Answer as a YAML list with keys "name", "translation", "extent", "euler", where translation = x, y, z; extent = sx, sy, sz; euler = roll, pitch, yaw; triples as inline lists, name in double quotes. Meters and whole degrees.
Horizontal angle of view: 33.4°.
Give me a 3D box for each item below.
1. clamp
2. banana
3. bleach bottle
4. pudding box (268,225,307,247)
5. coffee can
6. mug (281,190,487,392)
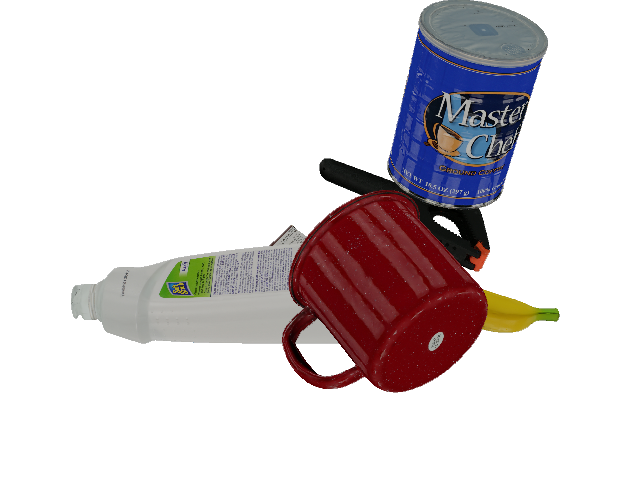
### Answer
- name: "clamp"
  translation: [0.107, -0.044, 1.199]
  extent: [0.164, 0.210, 0.036]
  euler: [-15, -37, -27]
- name: "banana"
  translation: [0.129, 0.049, 1.027]
  extent: [0.069, 0.037, 0.198]
  euler: [-1, 20, -46]
- name: "bleach bottle"
  translation: [-0.083, 0.044, 0.908]
  extent: [0.251, 0.068, 0.102]
  euler: [-1, 31, 1]
- name: "pudding box"
  translation: [-0.060, 0.041, 1.277]
  extent: [0.039, 0.090, 0.113]
  euler: [33, 27, 3]
- name: "coffee can"
  translation: [0.118, -0.112, 0.877]
  extent: [0.102, 0.140, 0.103]
  euler: [7, 37, -5]
- name: "mug"
  translation: [0.032, 0.039, 0.610]
  extent: [0.117, 0.082, 0.093]
  euler: [-36, -35, -5]
